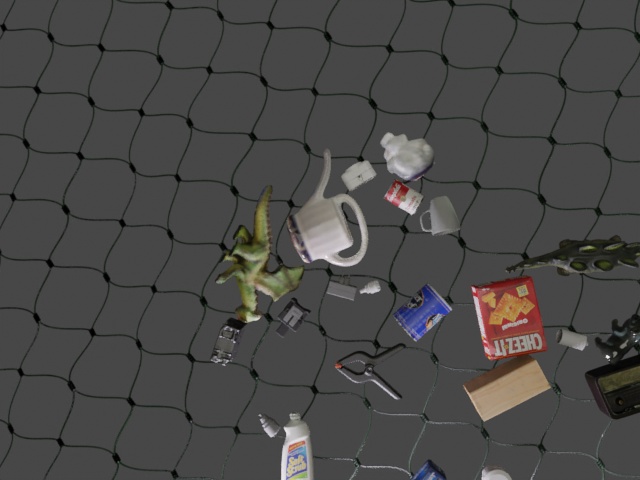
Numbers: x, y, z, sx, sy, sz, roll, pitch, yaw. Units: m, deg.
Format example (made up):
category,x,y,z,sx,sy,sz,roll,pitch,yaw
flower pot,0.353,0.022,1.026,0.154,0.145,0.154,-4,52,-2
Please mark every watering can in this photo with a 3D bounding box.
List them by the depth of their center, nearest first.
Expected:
category,x,y,z,sx,sy,sz,roll,pitch,yaw
watering can,0.005,-0.076,1.518,0.224,0.104,0.348,-22,87,4

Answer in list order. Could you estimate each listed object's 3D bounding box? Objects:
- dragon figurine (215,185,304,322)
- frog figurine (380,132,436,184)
category,x,y,z,sx,sy,sz,roll,pitch,yaw
dragon figurine,-0.161,0.065,1.546,0.241,0.123,0.410,30,92,-12
frog figurine,0.251,-0.253,1.503,0.136,0.124,0.159,-35,98,22
